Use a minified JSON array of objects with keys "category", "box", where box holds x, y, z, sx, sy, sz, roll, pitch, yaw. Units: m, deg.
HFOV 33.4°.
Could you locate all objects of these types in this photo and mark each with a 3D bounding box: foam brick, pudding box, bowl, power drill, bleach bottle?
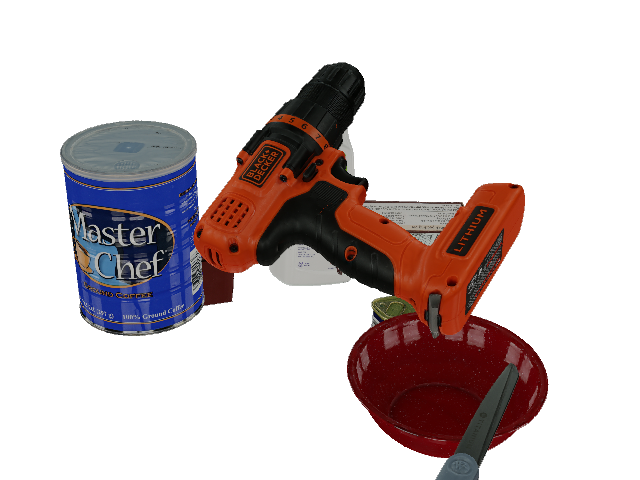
[{"category":"foam brick","box":[-0.133,0.035,1.093,0.078,0.051,0.053,-7,20,-20]},{"category":"pudding box","box":[0.075,-0.001,1.025,0.113,0.039,0.090,-1,-30,-10]},{"category":"bowl","box":[0.101,0.126,0.873,0.162,0.055,0.162,1,34,-1]},{"category":"power drill","box":[0.035,-0.030,0.706,0.188,0.184,0.057,22,-28,23]},{"category":"bleach bottle","box":[0.002,-0.073,1.264,0.102,0.251,0.068,-3,22,-30]}]

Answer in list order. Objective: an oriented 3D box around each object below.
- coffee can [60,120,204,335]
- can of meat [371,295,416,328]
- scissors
[{"category":"coffee can","box":[-0.146,-0.011,0.843,0.103,0.140,0.103,0,28,0]},{"category":"can of meat","box":[0.110,0.115,1.315,0.101,0.084,0.057,-8,29,-25]},{"category":"scissors","box":[0.085,0.137,0.561,0.096,0.016,0.201,26,44,33]}]
